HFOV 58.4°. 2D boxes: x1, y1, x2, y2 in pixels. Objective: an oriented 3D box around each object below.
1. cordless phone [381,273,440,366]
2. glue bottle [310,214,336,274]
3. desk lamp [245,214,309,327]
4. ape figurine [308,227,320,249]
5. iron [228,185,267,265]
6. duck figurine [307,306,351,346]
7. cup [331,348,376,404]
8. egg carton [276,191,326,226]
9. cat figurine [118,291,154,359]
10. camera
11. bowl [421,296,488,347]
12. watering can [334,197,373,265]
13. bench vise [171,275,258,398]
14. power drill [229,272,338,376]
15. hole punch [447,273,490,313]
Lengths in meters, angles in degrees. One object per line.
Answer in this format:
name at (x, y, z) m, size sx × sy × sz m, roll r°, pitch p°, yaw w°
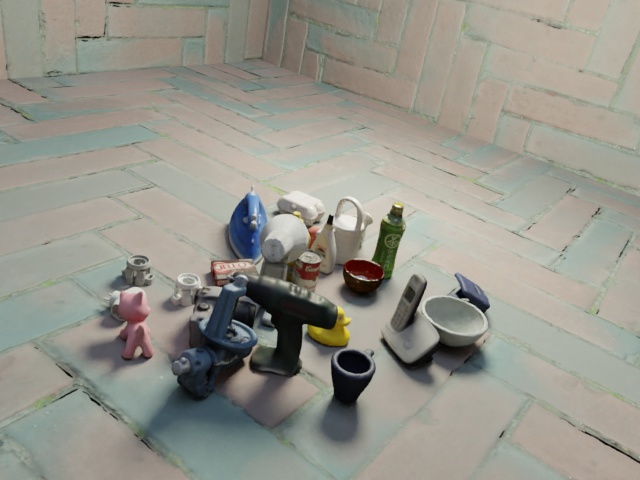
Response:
cordless phone at (0.220, 0.181, 1.315) m, size 0.094 × 0.185 × 0.147 m, roll -5°, pitch 32°, yaw -28°
glue bottle at (0.014, 0.006, 1.572) m, size 0.078 × 0.173 × 0.037 m, roll 22°, pitch 30°, yaw 19°
desk lamp at (-0.107, 0.062, 1.378) m, size 0.118 × 0.213 × 0.203 m, roll 13°, pitch 28°, yaw 4°
ape figurine at (-0.023, 0.002, 1.650) m, size 0.076 × 0.092 × 0.077 m, roll -1°, pitch 30°, yaw -22°
iron at (-0.193, -0.047, 1.623) m, size 0.119 × 0.141 × 0.258 m, roll 5°, pitch 29°, yaw -13°
duck figurine at (0.025, 0.190, 1.328) m, size 0.104 × 0.086 × 0.077 m, roll 16°, pitch 28°, yaw 8°
cup at (0.067, 0.279, 1.172) m, size 0.091 × 0.095 × 0.118 m, roll 27°, pitch 32°, yaw 27°
egg carton at (-0.062, -0.104, 1.856) m, size 0.150 × 0.069 × 0.107 m, roll 24°, pitch 30°, yaw 22°
cat figurine at (-0.381, 0.163, 1.187) m, size 0.067 × 0.118 × 0.127 m, roll -3°, pitch 31°, yaw -26°
camera at (-0.212, 0.166, 1.266) m, size 0.137 × 0.101 × 0.143 m, roll 8°, pitch 28°, yaw -6°
bowl at (0.323, 0.212, 1.414) m, size 0.167 × 0.075 × 0.167 m, roll 9°, pitch 28°, yaw -5°
watering can at (0.080, -0.037, 1.652) m, size 0.100 × 0.194 × 0.173 m, roll 21°, pitch 29°, yaw 18°
bench vise at (-0.190, 0.187, 1.109) m, size 0.121 × 0.220 × 0.207 m, roll 16°, pitch 28°, yaw 9°
power drill at (-0.085, 0.174, 1.185) m, size 0.229 × 0.208 × 0.075 m, roll 10°, pitch 28°, yaw -3°
hole punch at (0.406, 0.147, 1.549) m, size 0.101 × 0.091 × 0.108 m, roll 7°, pitch 28°, yaw -8°
